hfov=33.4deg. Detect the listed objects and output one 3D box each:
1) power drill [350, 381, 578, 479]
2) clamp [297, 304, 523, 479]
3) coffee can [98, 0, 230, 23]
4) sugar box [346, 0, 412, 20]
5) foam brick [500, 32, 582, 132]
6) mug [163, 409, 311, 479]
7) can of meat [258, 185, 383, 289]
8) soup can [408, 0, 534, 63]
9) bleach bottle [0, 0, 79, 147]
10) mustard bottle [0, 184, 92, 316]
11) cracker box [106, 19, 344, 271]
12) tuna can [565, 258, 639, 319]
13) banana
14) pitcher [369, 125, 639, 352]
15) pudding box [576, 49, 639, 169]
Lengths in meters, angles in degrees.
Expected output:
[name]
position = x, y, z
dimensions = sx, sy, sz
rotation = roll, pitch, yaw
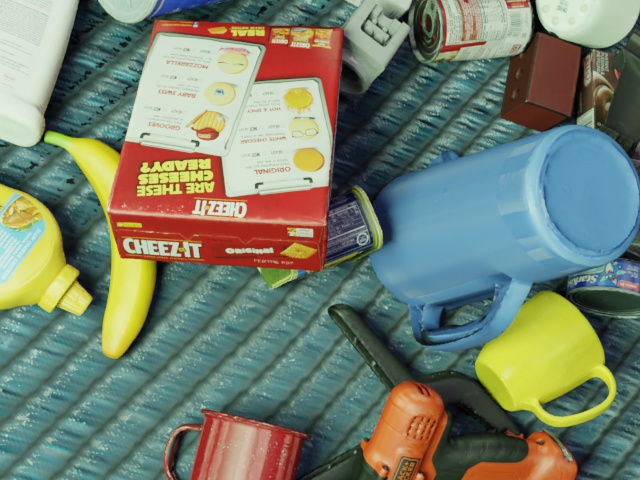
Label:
[power drill]
position = 0.110, 0.216, 0.897
dimensions = 0.187, 0.057, 0.184
rotation = 13, 109, -25
[clamp]
position = 0.077, 0.164, 0.931
dimensions = 0.209, 0.036, 0.164
rotation = 22, 80, -17
[coffee can]
position = -0.115, -0.248, 0.906
dimensions = 0.140, 0.103, 0.103
rotation = -23, 86, -39
[sugar box]
position = 0.014, -0.286, 1.008
dimensions = 0.176, 0.048, 0.093
rotation = 27, 69, -14
[foam brick]
position = 0.216, -0.154, 1.041
dimensions = 0.051, 0.053, 0.078
rotation = 17, 73, -14
[mug]
position = -0.072, 0.184, 0.857
dimensions = 0.117, 0.093, 0.081
rotation = 10, 78, 16
[can of meat]
position = -0.006, 0.001, 0.907
dimensions = 0.083, 0.102, 0.057
rotation = -21, 86, -19
[soup can]
position = 0.144, -0.207, 1.021
dimensions = 0.102, 0.069, 0.068
rotation = -8, 81, -20
[bleach bottle]
position = -0.241, -0.211, 0.898
dimensions = 0.102, 0.068, 0.250
rotation = 21, 70, -13
[mustard bottle]
position = -0.264, -0.001, 0.844
dimensions = 0.191, 0.058, 0.096
rotation = 35, 64, -8
[cracker box]
position = -0.068, -0.081, 0.861
dimensions = 0.164, 0.072, 0.213
rotation = 3, 54, 3
[tuna can]
position = 0.274, 0.045, 0.998
dimensions = 0.086, 0.086, 0.033
rotation = 17, 71, -14
[banana]
position = -0.171, -0.003, 0.889
dimensions = 0.069, 0.037, 0.198
rotation = -16, 82, -8
[pitcher]
position = 0.147, -0.005, 0.882
dimensions = 0.144, 0.243, 0.149
rotation = -32, 95, -25
[pudding box]
position = 0.304, -0.128, 1.071
dimensions = 0.090, 0.039, 0.113
rotation = 8, 75, -17
